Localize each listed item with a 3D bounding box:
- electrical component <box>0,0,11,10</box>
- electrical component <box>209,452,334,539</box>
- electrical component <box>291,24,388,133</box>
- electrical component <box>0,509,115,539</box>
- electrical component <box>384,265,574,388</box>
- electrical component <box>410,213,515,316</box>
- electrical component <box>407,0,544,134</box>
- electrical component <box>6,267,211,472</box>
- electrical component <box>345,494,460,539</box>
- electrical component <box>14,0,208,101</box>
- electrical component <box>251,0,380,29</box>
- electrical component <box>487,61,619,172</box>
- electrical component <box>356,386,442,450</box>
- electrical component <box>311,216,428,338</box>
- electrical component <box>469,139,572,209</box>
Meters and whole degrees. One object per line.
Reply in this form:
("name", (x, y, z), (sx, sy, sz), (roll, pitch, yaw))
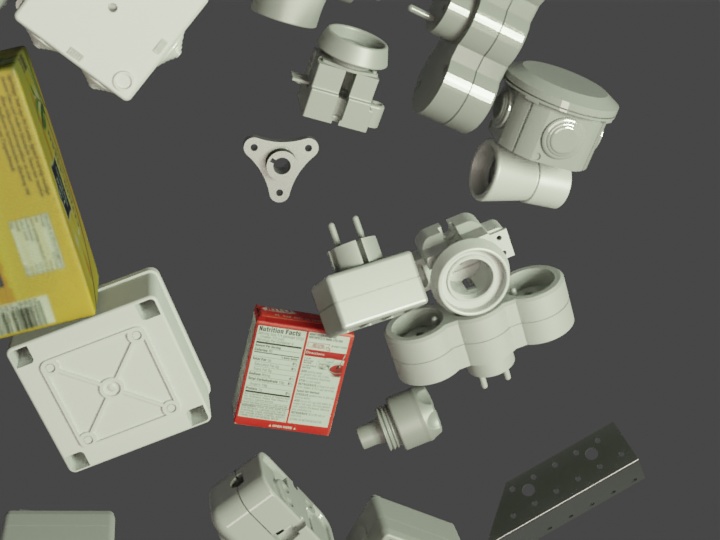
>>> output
("electrical component", (-0.233, -0.175, 0.637), (0.055, 0.047, 0.055), (-4, 114, -10))
("electrical component", (-0.070, 0.195, 0.826), (0.059, 0.053, 0.095), (-36, 115, 5))
("electrical component", (-0.010, -0.127, 0.705), (0.066, 0.048, 0.055), (13, 117, -16))
("electrical component", (-0.232, 0.216, 0.798), (0.096, 0.061, 0.061), (3, 112, -13))
("electrical component", (0.093, 0.055, 0.799), (0.138, 0.052, 0.073), (-20, 115, -2))
("electrical component", (0.074, -0.002, 0.768), (0.078, 0.057, 0.058), (-22, 115, -1))
("electrical component", (0.067, -0.165, 0.700), (0.074, 0.052, 0.138), (21, 107, -19))
("electrical component", (-0.172, 0.069, 0.749), (0.109, 0.056, 0.108), (-21, 115, -2))
("electrical component", (0.041, 0.234, 0.861), (0.096, 0.061, 0.061), (24, 106, -20))
("electrical component", (-0.151, -0.164, 0.658), (0.100, 0.048, 0.099), (37, 102, -23))
("electrical component", (-0.021, -0.191, 0.676), (0.079, 0.043, 0.077), (12, 110, -16))
("electrical component", (0.128, -0.105, 0.724), (0.080, 0.080, 0.051), (12, 116, -16))
("electrical component", (0.028, 0.117, 0.818), (0.062, 0.043, 0.043), (-22, 115, 0))
("electrical component", (0.000, 0.000, 0.757), (0.066, 0.047, 0.076), (-17, 84, -18))
("electrical component", (0.116, -0.065, 0.760), (0.065, 0.044, 0.044), (9, 111, -20))
